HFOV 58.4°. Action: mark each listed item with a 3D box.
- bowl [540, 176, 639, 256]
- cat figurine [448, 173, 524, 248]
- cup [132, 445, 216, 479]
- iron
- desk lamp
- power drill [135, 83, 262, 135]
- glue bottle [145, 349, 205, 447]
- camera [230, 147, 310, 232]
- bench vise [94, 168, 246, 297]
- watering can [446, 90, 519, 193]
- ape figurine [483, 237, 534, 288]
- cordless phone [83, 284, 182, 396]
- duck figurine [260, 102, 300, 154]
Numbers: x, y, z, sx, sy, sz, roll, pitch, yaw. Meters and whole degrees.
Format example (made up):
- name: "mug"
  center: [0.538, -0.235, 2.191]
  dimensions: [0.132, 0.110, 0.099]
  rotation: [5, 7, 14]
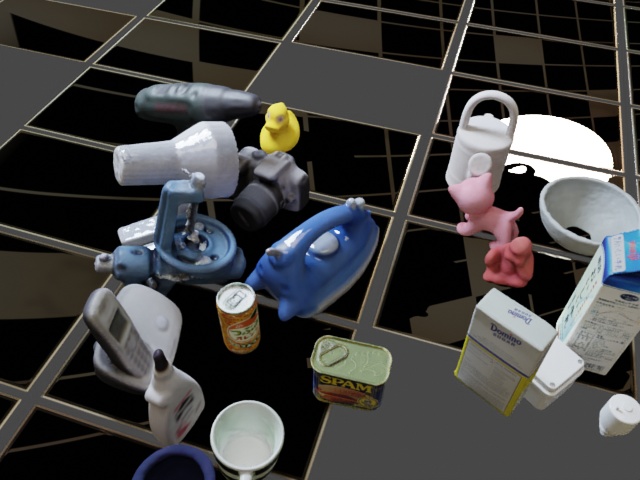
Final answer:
- name: "bowl"
  center: [0.448, -0.029, 0.968]
  dimensions: [0.167, 0.075, 0.167]
  rotation: [1, 48, -1]
- name: "cat figurine"
  center: [0.277, -0.056, 0.958]
  dimensions: [0.127, 0.118, 0.067]
  rotation: [27, 53, 21]
- name: "cup"
  center: [-0.171, 0.296, 0.642]
  dimensions: [0.118, 0.095, 0.091]
  rotation: [-17, 51, -16]
- name: "iron"
  center: [0.008, 0.003, 0.881]
  dimensions: [0.118, 0.141, 0.259]
  rotation: [37, 57, 27]
- name: "desk lamp"
  center: [-0.226, -0.073, 0.894]
  dimensions: [0.203, 0.214, 0.117]
  rotation: [-20, 52, -19]
- name: "power drill"
  center: [-0.202, -0.183, 0.997]
  dimensions: [0.229, 0.208, 0.076]
  rotation: [13, 49, 10]
- name: "glue bottle"
  center: [-0.181, 0.183, 0.692]
  dimensions: [0.037, 0.173, 0.078]
  rotation: [19, 50, 15]
- name: "camera"
  center: [-0.107, -0.090, 0.989]
  dimensions: [0.143, 0.101, 0.137]
  rotation: [24, 52, 19]
- name: "bench vise"
  center: [-0.213, 0.007, 0.818]
  dimensions: [0.208, 0.220, 0.121]
  rotation: [-26, 54, -23]
- name: "watering can"
  center: [0.291, -0.171, 1.010]
  dimensions: [0.101, 0.194, 0.172]
  rotation: [-3, 48, -4]
- name: "ape figurine"
  center: [0.305, 0.030, 0.899]
  dimensions: [0.076, 0.092, 0.077]
  rotation: [-22, 52, -19]
- name: "cordless phone"
  center: [-0.249, 0.104, 0.753]
  dimensions: [0.094, 0.185, 0.147]
  rotation: [2, 48, 1]
- name: "duck figurine"
  center: [-0.079, -0.230, 1.126]
  dimensions: [0.077, 0.086, 0.105]
  rotation: [18, 50, 15]
